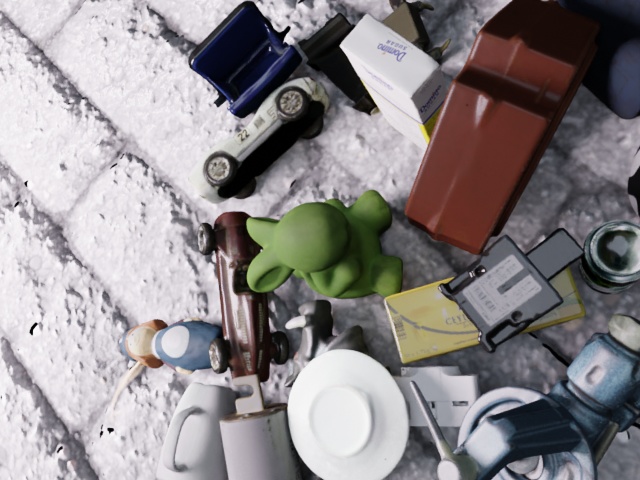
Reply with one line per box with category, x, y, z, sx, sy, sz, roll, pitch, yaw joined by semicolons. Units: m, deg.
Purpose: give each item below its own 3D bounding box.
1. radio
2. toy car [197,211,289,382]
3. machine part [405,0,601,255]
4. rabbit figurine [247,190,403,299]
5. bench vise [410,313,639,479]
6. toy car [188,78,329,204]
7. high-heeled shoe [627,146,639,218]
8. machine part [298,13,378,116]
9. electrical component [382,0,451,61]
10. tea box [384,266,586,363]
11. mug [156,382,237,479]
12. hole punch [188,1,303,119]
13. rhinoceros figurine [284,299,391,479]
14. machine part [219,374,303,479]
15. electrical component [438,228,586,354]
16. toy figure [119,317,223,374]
radio;0.282;-0.203;0.477;0.073;0.229;0.131;-40;73;10
toy car;-0.087;0.062;0.618;0.089;0.053;0.202;0;72;-27
machine part;0.166;-0.101;0.492;0.087;0.201;0.201;27;133;17
rabbit figurine;-0.001;-0.002;0.559;0.159;0.170;0.121;-5;77;17
bench vise;0.184;0.155;0.437;0.223;0.240;0.129;-54;49;25
toy car;-0.071;-0.120;0.657;0.202;0.073;0.056;-41;70;6
high-heeled shoe;0.333;-0.042;0.470;0.086;0.145;0.248;1;81;18
machine part;0.033;-0.216;0.663;0.084;0.039;0.139;-31;70;4
electrical component;0.105;-0.241;0.643;0.078;0.045;0.102;-37;65;38
tea box;0.159;0.068;0.531;0.170;0.098;0.068;-19;74;12
mug;-0.137;0.213;0.600;0.081;0.109;0.107;-1;65;23
hole punch;-0.078;-0.205;0.656;0.142;0.115;0.092;-45;76;9
rhinoceros figurine;0.016;0.158;0.578;0.112;0.073;0.190;-14;77;26
machine part;-0.053;0.263;0.563;0.079;0.079;0.243;-13;81;15
electrical component;0.170;0.035;0.458;0.119;0.047;0.075;-36;72;11
toy figure;-0.186;0.126;0.657;0.155;0.057;0.064;-2;40;20
